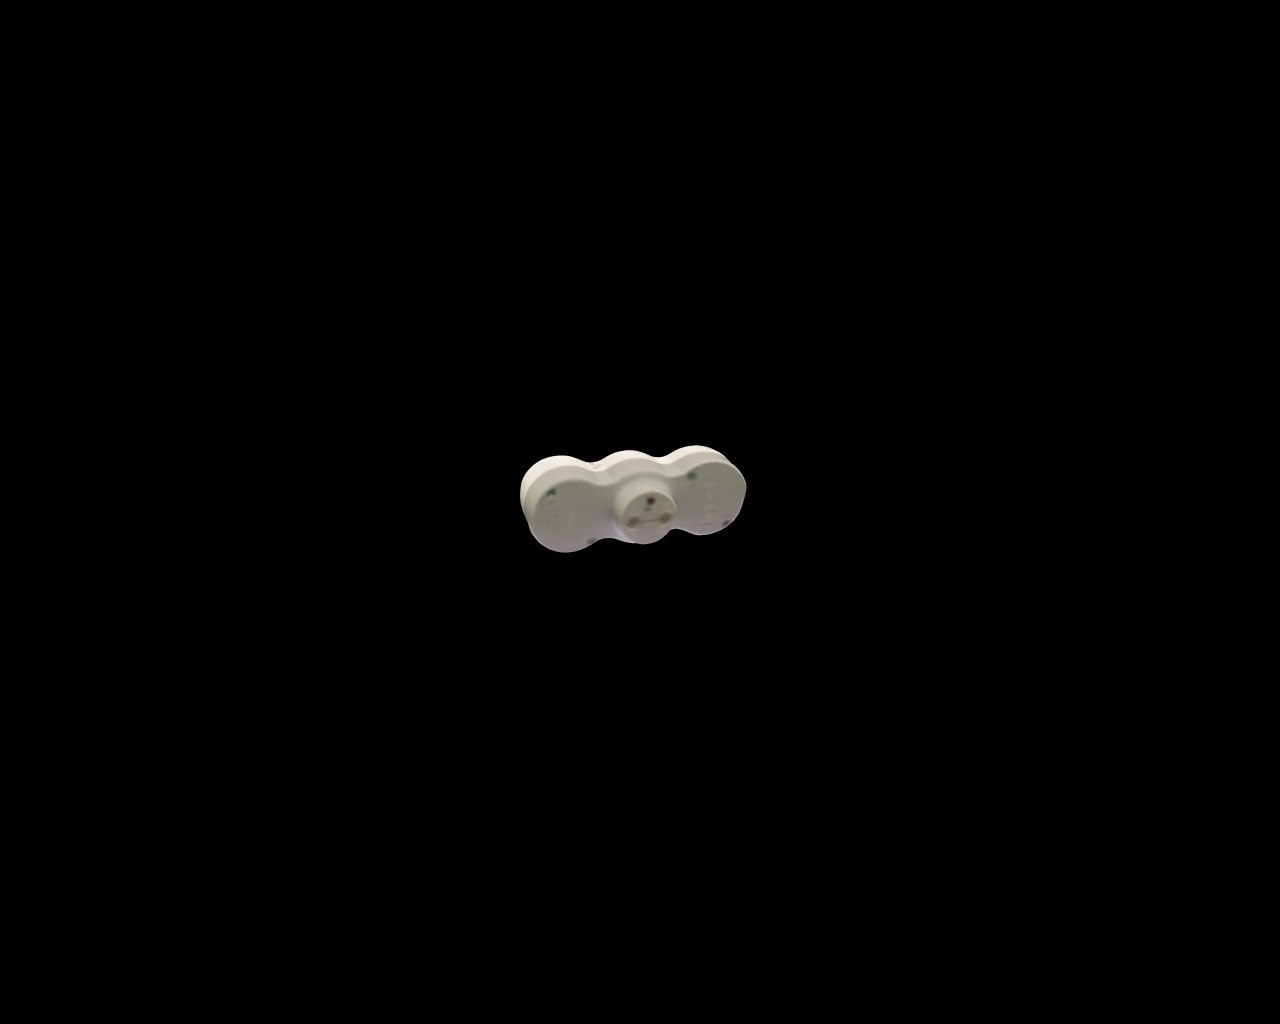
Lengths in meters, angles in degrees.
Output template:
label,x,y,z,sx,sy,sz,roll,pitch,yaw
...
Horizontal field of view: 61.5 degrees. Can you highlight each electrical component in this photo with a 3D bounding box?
label,x,y,z,sx,sy,sz,roll,pitch,yaw
electrical component,0.001,-0.003,0.650,0.138,0.052,0.074,-6,24,-14
